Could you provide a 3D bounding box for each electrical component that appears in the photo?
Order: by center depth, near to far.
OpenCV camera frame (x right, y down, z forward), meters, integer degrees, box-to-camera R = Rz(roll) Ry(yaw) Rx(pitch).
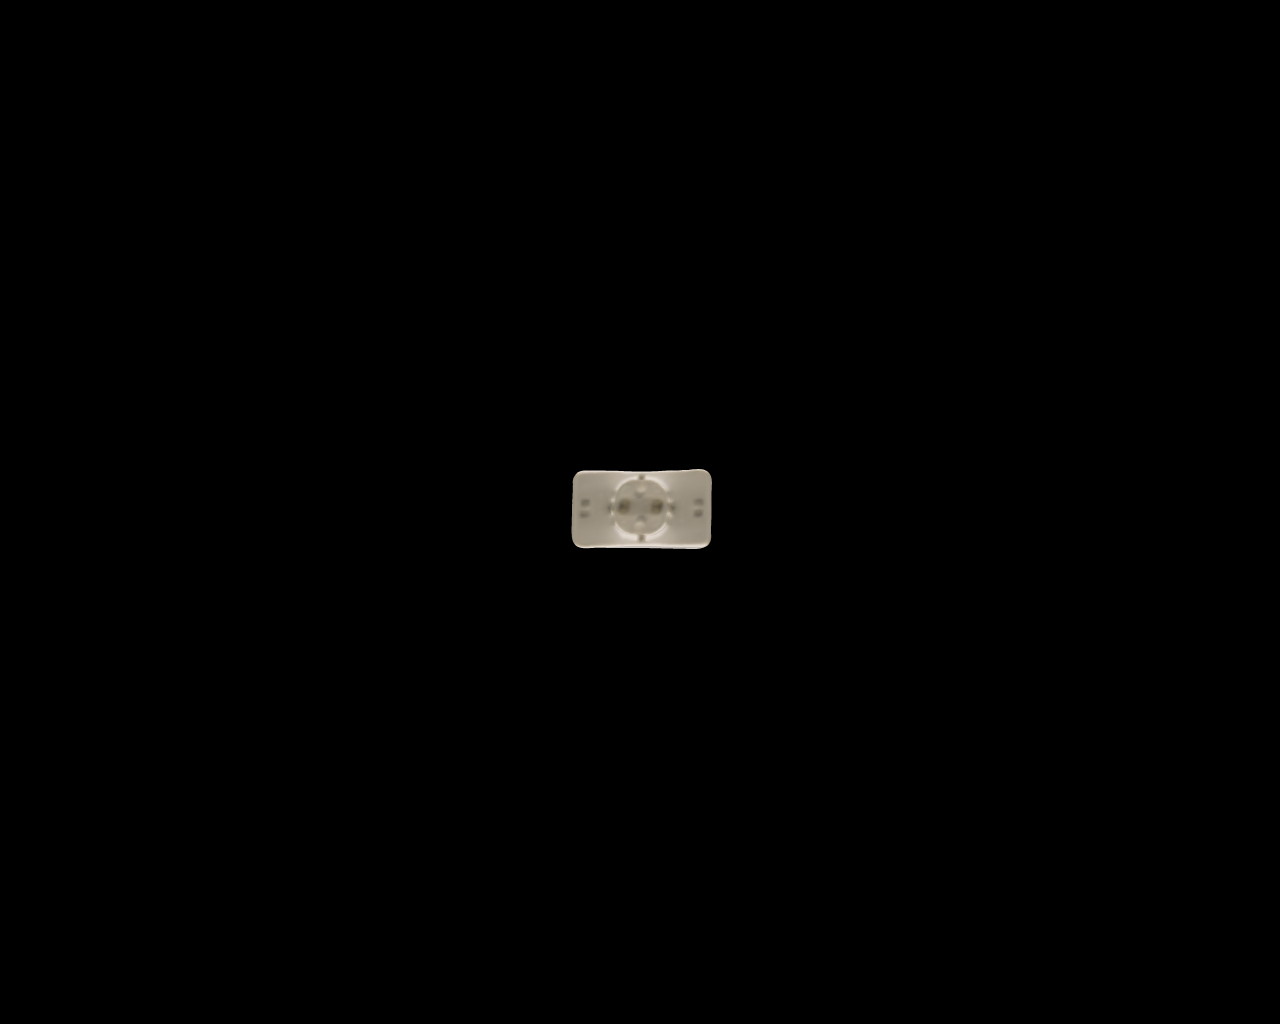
[{"bbox_3d":[0.001,-0.003,0.650,0.083,0.047,0.075,0,-3,2],"label":"electrical component"}]
